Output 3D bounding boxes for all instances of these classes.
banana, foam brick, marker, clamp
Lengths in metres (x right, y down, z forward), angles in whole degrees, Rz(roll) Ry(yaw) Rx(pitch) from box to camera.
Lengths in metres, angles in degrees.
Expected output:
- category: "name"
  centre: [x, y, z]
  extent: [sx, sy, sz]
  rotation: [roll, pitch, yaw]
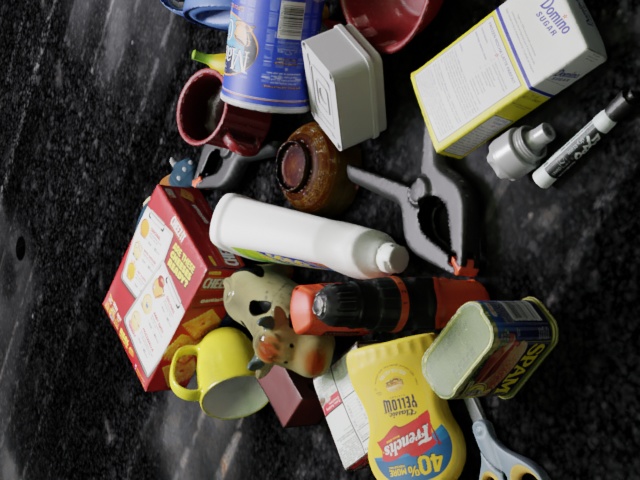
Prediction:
- category: "banana"
  centre: [-0.059, -0.227, 1.273]
  extent: [0.198, 0.069, 0.037]
  rotation: [-15, 63, 31]
- category: "foam brick"
  centre: [-0.027, 0.169, 1.224]
  extent: [0.078, 0.052, 0.051]
  rotation: [55, 129, 37]
- category: "marker"
  centre: [0.232, -0.088, 0.932]
  extent: [0.121, 0.020, 0.020]
  rotation: [-47, 53, 39]
- category: "clamp"
  centre: [0.102, -0.046, 1.081]
  extent: [0.165, 0.036, 0.210]
  rotation: [-42, 54, 41]
- category: "clamp"
  centre: [-0.102, -0.112, 1.349]
  extent: [0.172, 0.039, 0.120]
  rotation: [-53, 44, 32]

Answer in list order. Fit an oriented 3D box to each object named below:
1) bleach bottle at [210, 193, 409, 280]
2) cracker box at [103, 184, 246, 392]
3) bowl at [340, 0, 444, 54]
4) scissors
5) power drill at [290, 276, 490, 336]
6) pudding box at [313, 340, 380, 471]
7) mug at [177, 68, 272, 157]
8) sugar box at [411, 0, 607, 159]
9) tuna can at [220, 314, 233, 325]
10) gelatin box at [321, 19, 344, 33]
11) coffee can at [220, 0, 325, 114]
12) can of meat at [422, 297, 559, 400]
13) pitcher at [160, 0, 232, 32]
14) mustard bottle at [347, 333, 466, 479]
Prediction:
- category: "bleach bottle"
  centre: [-0.008, 0.001, 1.163]
  extent: [0.251, 0.102, 0.068]
  rotation: [11, 82, 49]
- category: "cracker box"
  centre: [-0.188, 0.062, 1.366]
  extent: [0.164, 0.071, 0.214]
  rotation: [55, 128, 37]
- category: "bowl"
  centre: [0.084, -0.273, 1.092]
  extent: [0.162, 0.055, 0.162]
  rotation: [22, 117, 54]
- category: "scissors"
  centre: [0.169, 0.183, 0.999]
  extent: [0.096, 0.016, 0.202]
  rotation: [-24, 69, 47]
- category: "power drill"
  centre: [0.045, 0.067, 1.047]
  extent: [0.188, 0.184, 0.057]
  rotation: [-8, 80, 61]
- category: "pudding box"
  centre: [0.046, 0.177, 1.141]
  extent: [0.090, 0.039, 0.113]
  rotation: [-44, 57, 38]
- category: "mug"
  centre: [-0.107, -0.143, 1.275]
  extent: [0.093, 0.081, 0.117]
  rotation: [-51, 52, 25]
- category: "sugar box"
  centre: [0.169, -0.159, 0.980]
  extent: [0.177, 0.048, 0.093]
  rotation: [-32, 63, 34]
- category: "tuna can"
  centre: [-0.138, 0.069, 1.388]
  extent: [0.086, 0.033, 0.086]
  rotation: [-4, 85, 52]
- category: "gelatin box"
  centre: [0.011, -0.194, 1.215]
  extent: [0.089, 0.030, 0.073]
  rotation: [-57, 46, 34]
- category: "coffee can"
  centre: [-0.051, -0.219, 1.176]
  extent: [0.103, 0.102, 0.140]
  rotation: [30, 118, 49]
- category: "can of meat"
  centre: [0.153, 0.099, 0.970]
  extent: [0.102, 0.083, 0.057]
  rotation: [-58, 46, 32]
- category: "pitcher"
  centre: [-0.099, -0.376, 1.282]
  extent: [0.145, 0.149, 0.243]
  rotation: [0, 85, 60]
- category: "mustard bottle"
  centre: [0.092, 0.193, 1.047]
  extent: [0.096, 0.058, 0.191]
  rotation: [-15, 82, 16]
